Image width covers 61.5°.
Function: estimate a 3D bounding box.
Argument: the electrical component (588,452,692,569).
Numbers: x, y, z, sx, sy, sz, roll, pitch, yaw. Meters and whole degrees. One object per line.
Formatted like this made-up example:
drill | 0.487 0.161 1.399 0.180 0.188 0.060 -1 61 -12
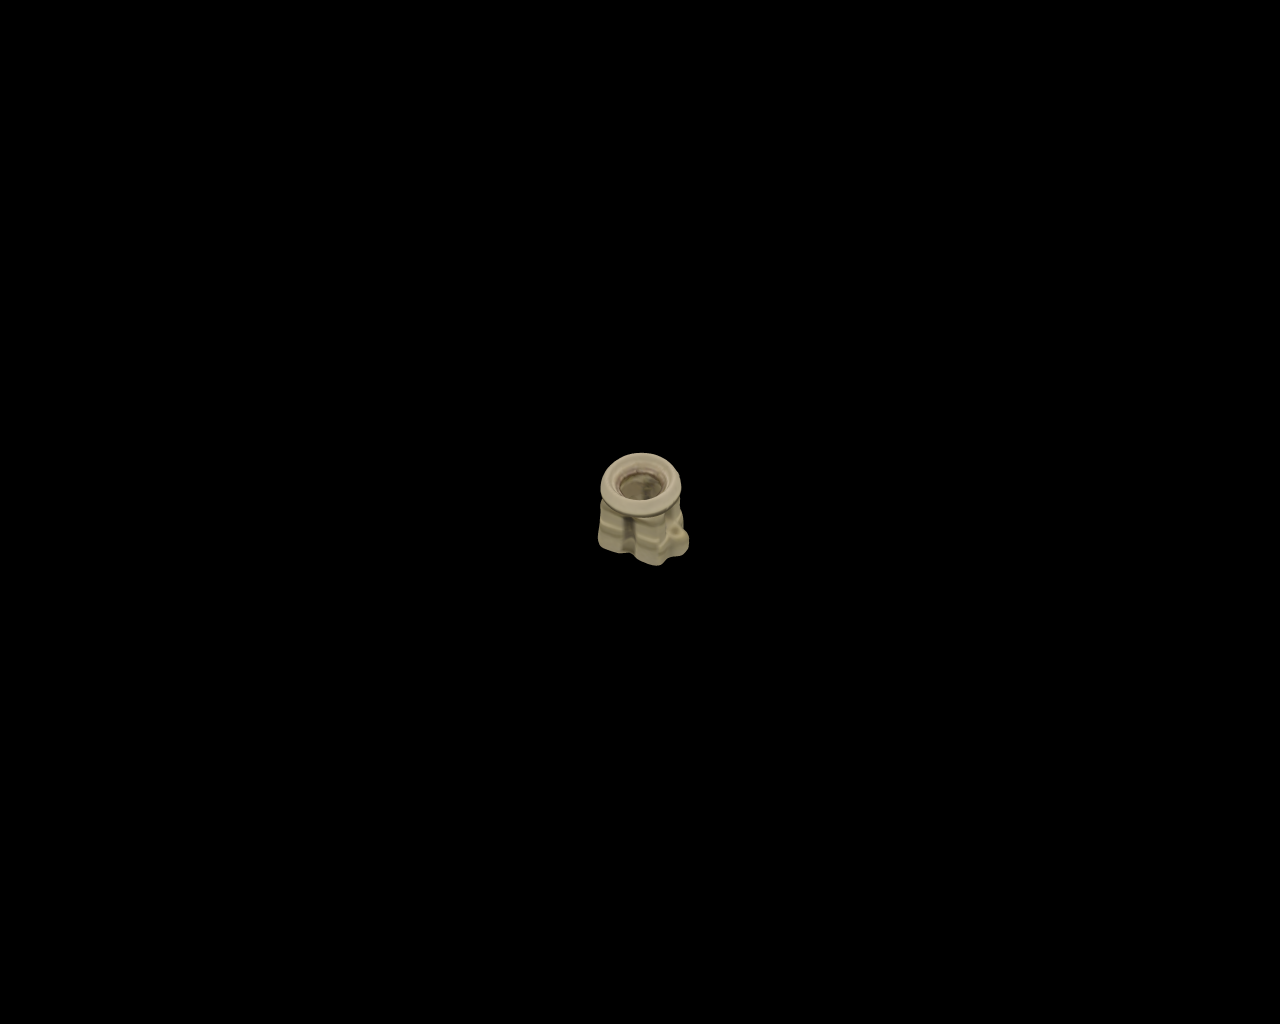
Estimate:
electrical component | 0.001 -0.003 0.650 0.066 0.055 0.048 17 48 16
